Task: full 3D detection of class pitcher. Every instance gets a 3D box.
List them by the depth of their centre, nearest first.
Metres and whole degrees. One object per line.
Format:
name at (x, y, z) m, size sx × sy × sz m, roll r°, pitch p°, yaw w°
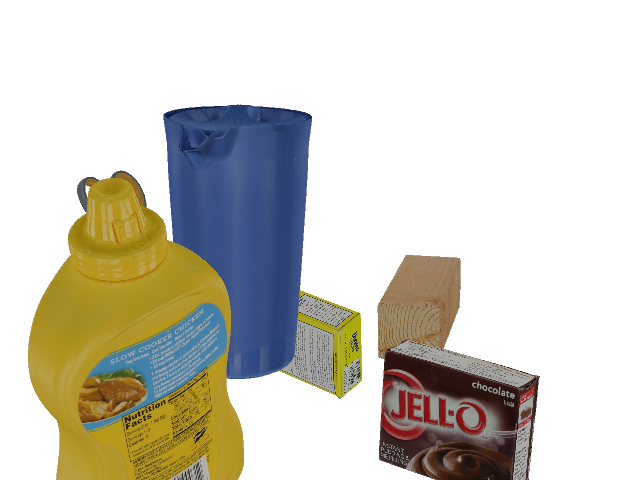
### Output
pitcher at (-0.071, -0.005, 0.993) m, size 0.149 × 0.243 × 0.145 m, roll -4°, pitch 16°, yaw -20°

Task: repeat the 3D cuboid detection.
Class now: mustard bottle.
mustard bottle at (-0.084, 0.057, 0.489) m, size 0.096 × 0.192 × 0.058 m, roll -27°, pitch 44°, yaw -32°

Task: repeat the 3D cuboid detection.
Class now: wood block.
wood block at (0.152, 0.099, 1.610) m, size 0.091 × 0.090 × 0.205 m, roll 4°, pitch 20°, yaw 15°

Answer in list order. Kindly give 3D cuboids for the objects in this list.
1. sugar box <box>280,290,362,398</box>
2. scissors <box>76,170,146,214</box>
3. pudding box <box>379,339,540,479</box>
sugar box at (-0.038, 0.096, 1.159) m, size 0.176 × 0.093 × 0.048 m, roll 22°, pitch 38°, yaw 34°
scissors at (-0.194, 0.003, 1.196) m, size 0.016 × 0.201 × 0.096 m, roll -27°, pitch 20°, yaw 35°
pudding box at (0.099, 0.130, 0.779) m, size 0.114 × 0.090 × 0.039 m, roll 12°, pitch 19°, yaw 31°
